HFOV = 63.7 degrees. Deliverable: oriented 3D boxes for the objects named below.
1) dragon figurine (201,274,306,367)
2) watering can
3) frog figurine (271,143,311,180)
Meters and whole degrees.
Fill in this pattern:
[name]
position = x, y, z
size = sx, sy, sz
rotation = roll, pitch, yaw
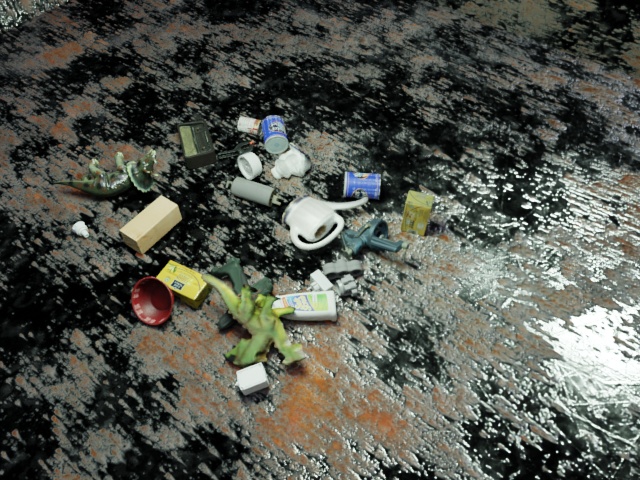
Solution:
[dragon figurine]
position = -0.226, 0.277, 1.628
size = 0.411, 0.120, 0.245
rotation = 17, 77, 11
[watering can]
position = 0.006, -0.098, 1.957
size = 0.226, 0.101, 0.353
rotation = 35, 59, 24
[frog figurine]
position = -0.118, -0.307, 2.141
size = 0.138, 0.122, 0.159
rotation = 39, 96, 16
